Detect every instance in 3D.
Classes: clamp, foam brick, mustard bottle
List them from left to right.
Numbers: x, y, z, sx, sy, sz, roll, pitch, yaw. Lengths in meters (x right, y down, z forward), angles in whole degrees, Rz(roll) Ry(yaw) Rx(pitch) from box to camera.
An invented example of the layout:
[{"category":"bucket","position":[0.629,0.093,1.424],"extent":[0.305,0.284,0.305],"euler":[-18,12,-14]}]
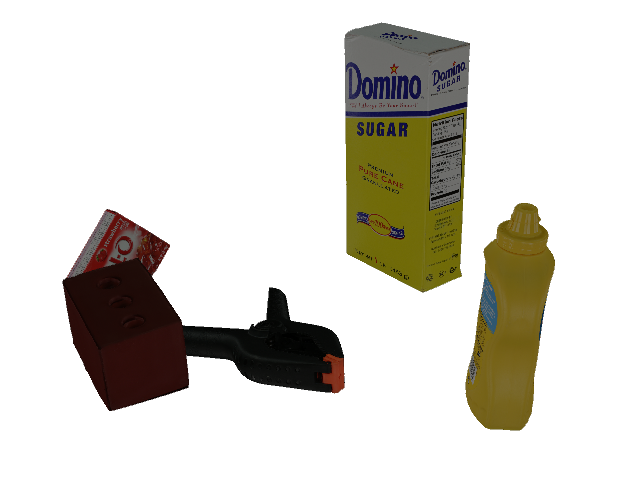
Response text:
[{"category":"foam brick","position":[-0.121,0.057,0.658],"extent":[0.052,0.051,0.078],"euler":[-16,37,-24]},{"category":"clamp","position":[-0.043,0.088,0.957],"extent":[0.210,0.036,0.164],"euler":[13,24,43]},{"category":"mustard bottle","position":[0.160,0.058,0.897],"extent":[0.058,0.192,0.096],"euler":[4,28,2]}]

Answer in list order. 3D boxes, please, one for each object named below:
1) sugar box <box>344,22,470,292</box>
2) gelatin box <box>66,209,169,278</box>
[{"category":"sugar box","position":[0.059,-0.061,0.769],"extent":[0.048,0.176,0.093],"euler":[-21,29,-32]},{"category":"gelatin box","position":[-0.206,0.024,1.087],"extent":[0.073,0.089,0.030],"euler":[34,-10,-37]}]
